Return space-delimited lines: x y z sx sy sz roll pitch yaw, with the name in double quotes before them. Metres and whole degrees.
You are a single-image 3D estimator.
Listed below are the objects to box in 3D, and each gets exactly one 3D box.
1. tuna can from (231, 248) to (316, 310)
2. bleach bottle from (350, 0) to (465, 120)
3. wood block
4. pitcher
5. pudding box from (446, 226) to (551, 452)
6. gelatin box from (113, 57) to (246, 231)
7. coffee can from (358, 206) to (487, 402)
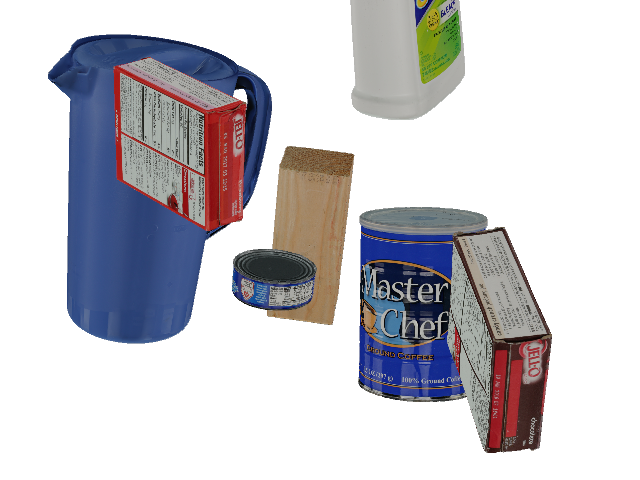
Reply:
"tuna can" -0.048 0.040 1.094 0.086 0.034 0.086 6 21 -2
"bleach bottle" 0.056 -0.222 0.779 0.068 0.251 0.102 14 39 32
"wood block" -0.014 -0.007 1.379 0.090 0.206 0.090 7 24 2
"pitcher" -0.139 -0.042 0.891 0.149 0.243 0.144 15 23 11
"pudding box" 0.108 0.059 0.656 0.039 0.090 0.113 -5 35 -6
"gelatin box" -0.080 -0.056 0.608 0.089 0.073 0.030 28 37 36
"coffee can" 0.082 0.049 0.870 0.103 0.140 0.103 0 10 0
